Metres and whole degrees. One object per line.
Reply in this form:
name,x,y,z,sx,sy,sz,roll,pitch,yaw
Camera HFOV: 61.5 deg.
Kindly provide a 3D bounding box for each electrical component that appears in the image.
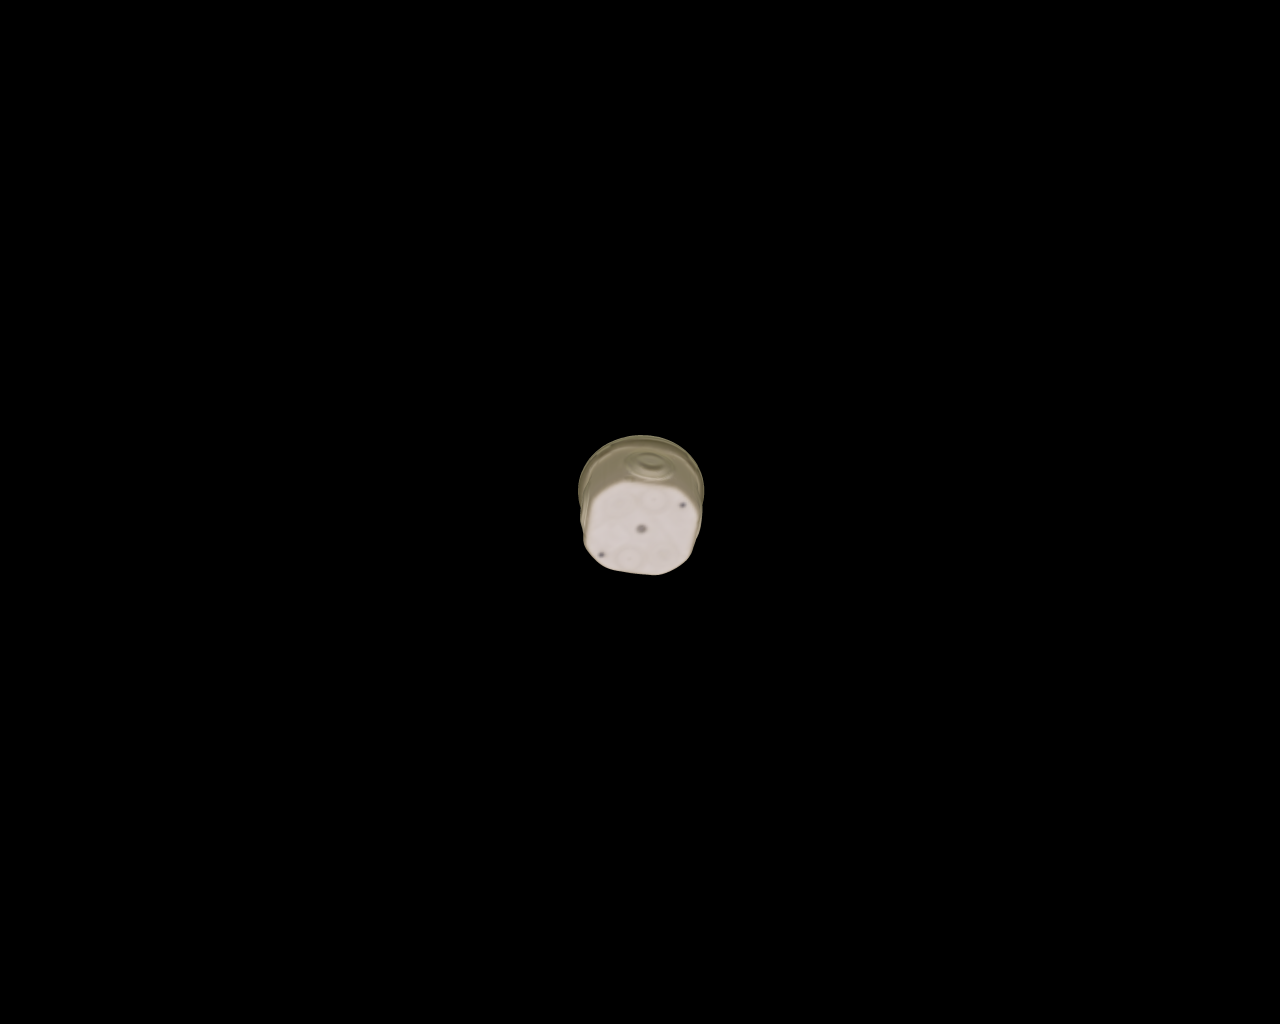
electrical component,0.001,-0.003,0.650,0.080,0.080,0.051,0,32,0
